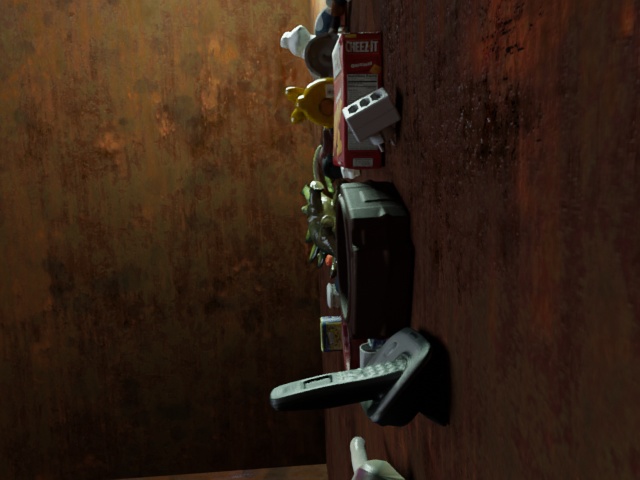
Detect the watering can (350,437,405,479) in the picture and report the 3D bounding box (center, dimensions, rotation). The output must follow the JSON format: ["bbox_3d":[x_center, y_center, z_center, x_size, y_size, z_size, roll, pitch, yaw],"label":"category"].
[{"bbox_3d":[0.077,0.411,0.772,0.104,0.219,0.356,-2,37,-4],"label":"watering can"}]

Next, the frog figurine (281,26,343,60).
[{"bbox_3d":[-0.018,-0.474,1.298,0.159,0.120,0.140,-4,35,-3],"label":"frog figurine"}]

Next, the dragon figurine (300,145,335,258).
[{"bbox_3d":[0.005,-0.083,1.655,0.122,0.248,0.401,-6,-35,-2],"label":"dragon figurine"}]
